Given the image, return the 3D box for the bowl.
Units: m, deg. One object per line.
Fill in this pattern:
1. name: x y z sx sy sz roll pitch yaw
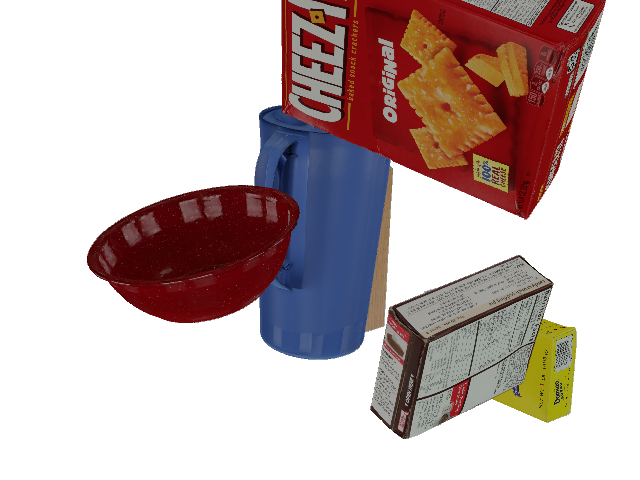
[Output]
1. bowl: -0.089 0.016 0.802 0.162 0.055 0.162 -11 25 5

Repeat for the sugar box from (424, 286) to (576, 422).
1. sugar box: 0.180 0.114 1.106 0.048 0.093 0.177 -12 19 -41

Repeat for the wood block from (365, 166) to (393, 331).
1. wood block: 0.020 0.004 1.238 0.090 0.206 0.090 -14 32 -26

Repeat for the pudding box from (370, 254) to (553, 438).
1. pudding box: 0.090 0.068 0.682 0.113 0.090 0.039 -21 44 -32

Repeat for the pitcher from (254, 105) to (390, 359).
1. pitcher: -0.007 -0.007 1.053 0.149 0.243 0.145 -1 19 -15

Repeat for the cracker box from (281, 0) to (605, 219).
1. cracker box: 0.076 -0.127 0.759 0.214 0.072 0.164 25 -36 18
